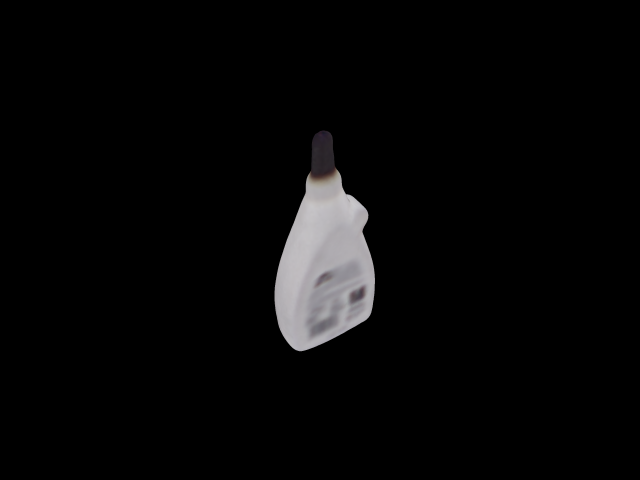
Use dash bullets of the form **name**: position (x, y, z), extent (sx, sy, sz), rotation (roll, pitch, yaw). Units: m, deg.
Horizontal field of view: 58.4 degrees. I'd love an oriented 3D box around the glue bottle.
- **glue bottle**: position (0.004, 0.001, 0.400), extent (0.078, 0.173, 0.037), rotation (-22, 45, -23)
